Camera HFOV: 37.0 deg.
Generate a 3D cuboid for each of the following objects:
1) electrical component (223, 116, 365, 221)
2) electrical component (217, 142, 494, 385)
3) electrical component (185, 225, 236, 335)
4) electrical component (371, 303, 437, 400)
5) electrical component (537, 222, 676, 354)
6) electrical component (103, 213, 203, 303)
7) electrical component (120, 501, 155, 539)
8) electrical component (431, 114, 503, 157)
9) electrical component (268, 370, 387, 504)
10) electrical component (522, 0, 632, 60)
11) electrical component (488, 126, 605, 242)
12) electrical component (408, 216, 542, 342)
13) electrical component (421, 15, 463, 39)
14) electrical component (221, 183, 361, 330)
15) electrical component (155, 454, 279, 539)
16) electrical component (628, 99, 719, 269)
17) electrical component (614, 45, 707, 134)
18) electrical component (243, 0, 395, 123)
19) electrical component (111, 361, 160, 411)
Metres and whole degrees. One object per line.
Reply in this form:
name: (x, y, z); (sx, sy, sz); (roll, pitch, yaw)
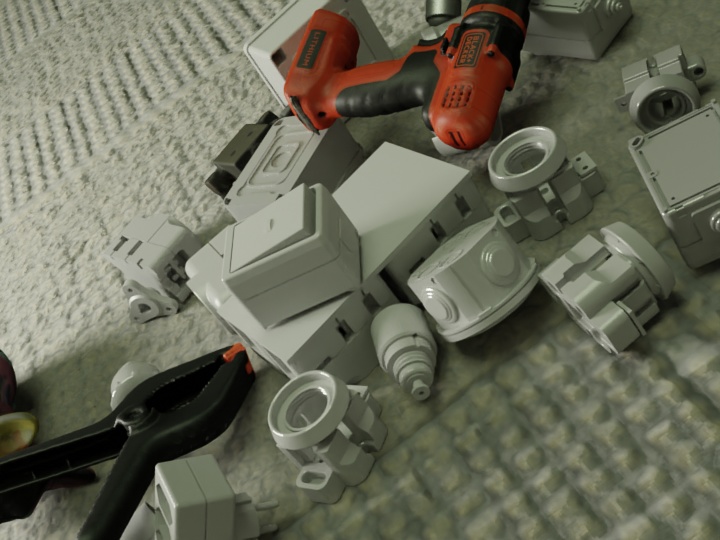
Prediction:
electrical component: (-0.054, -0.076, 0.929); (0.078, 0.057, 0.113); (-1, 48, 39)
electrical component: (0.000, 0.000, 0.793); (0.186, 0.060, 0.105); (-46, 36, -12)
electrical component: (-0.099, 0.012, 0.869); (0.059, 0.053, 0.095); (-42, 35, -6)
electrical component: (0.032, 0.056, 0.718); (0.040, 0.040, 0.078); (-30, 36, 10)
electrical component: (0.153, 0.008, 0.656); (0.057, 0.058, 0.078); (-41, 35, 0)
electrical component: (-0.179, -0.013, 0.970); (0.089, 0.050, 0.055); (13, 59, 48)
electrical component: (-0.157, 0.199, 0.716); (0.081, 0.043, 0.043); (-46, 36, -12)
electrical component: (0.086, -0.114, 0.868); (0.046, 0.040, 0.040); (-15, 41, 37)
electrical component: (-0.023, 0.102, 0.699); (0.058, 0.057, 0.078); (-1, 48, 39)
electrical component: (0.178, -0.213, 0.888); (0.096, 0.061, 0.061); (19, 63, 42)
electrical component: (0.126, -0.064, 0.760); (0.078, 0.057, 0.058); (-32, 35, 7)
electrical component: (0.075, 0.006, 0.710); (0.080, 0.051, 0.080); (-37, 9, 7)
electrical component: (0.084, -0.208, 0.977); (0.046, 0.040, 0.040); (-25, 37, 7)
electrical component: (-0.055, -0.009, 0.742); (0.096, 0.061, 0.061); (-24, 37, 18)
electrical component: (-0.087, 0.162, 0.680); (0.076, 0.083, 0.047); (-6, 27, -24)
electrical component: (0.214, -0.047, 0.661); (0.062, 0.061, 0.096); (-26, 36, 15)
electrical component: (0.215, -0.124, 0.764); (0.066, 0.048, 0.055); (-20, 31, 22)
electrical component: (-0.035, -0.199, 1.007); (0.109, 0.108, 0.056); (-45, 39, -12)
electrical component: (-0.176, 0.093, 0.854); (0.048, 0.048, 0.062); (-39, 29, -3)
